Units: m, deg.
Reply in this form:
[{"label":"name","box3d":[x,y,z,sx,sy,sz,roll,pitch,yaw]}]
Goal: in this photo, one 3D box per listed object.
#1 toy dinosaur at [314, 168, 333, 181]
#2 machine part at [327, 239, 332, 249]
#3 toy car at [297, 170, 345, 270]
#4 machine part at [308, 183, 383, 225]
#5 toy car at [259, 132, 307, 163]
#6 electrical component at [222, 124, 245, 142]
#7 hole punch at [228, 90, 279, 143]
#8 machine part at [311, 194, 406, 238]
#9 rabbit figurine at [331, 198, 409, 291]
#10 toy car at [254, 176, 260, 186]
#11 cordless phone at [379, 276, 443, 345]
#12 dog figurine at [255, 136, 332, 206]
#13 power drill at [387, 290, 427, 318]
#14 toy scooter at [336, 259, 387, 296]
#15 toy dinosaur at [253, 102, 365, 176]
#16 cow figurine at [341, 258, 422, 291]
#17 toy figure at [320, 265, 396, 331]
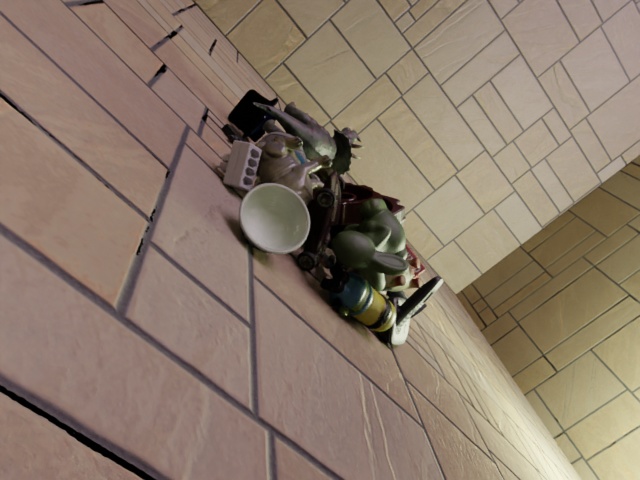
[{"label":"toy dinosaur","box3d":[0.007,-0.209,1.700,0.198,0.105,0.471,41,10,-7]},{"label":"machine part","box3d":[-0.002,-0.003,1.153,0.139,0.039,0.084,25,-8,19]},{"label":"toy car","box3d":[0.006,-0.033,1.014,0.053,0.202,0.089,23,29,7]},{"label":"machine part","box3d":[0.047,-0.081,1.182,0.179,0.179,0.056,-101,-167,-68]},{"label":"toy car","box3d":[-0.094,-0.206,1.289,0.162,0.103,0.109,24,4,20]},{"label":"electrical component","box3d":[-0.209,-0.253,1.298,0.063,0.021,0.094,51,12,5]},{"label":"hole punch","box3d":[-0.165,-0.321,1.437,0.116,0.142,0.092,44,1,36]},{"label":"machine part","box3d":[0.086,-0.047,1.286,0.202,0.087,0.201,20,31,32]},{"label":"rabbit figurine","box3d":[0.087,0.020,1.026,0.159,0.121,0.170,54,35,11]},{"label":"toy car","box3d":[-0.079,-0.109,1.203,0.056,0.073,0.201,51,11,25]},{"label":"cordless phone","box3d":[0.204,0.145,1.193,0.089,0.184,0.146,50,11,22]},{"label":"dog figurine","box3d":[-0.086,-0.096,1.012,0.172,0.190,0.121,22,-38,18]},{"label":"power drill","box3d":[0.183,0.105,1.381,0.207,0.086,0.232,52,-15,-1]},{"label":"toy scooter","box3d":[0.087,0.069,1.272,0.184,0.075,0.135,50,14,6]},{"label":"toy dinosaur","box3d":[-0.019,-0.261,1.416,0.192,0.131,0.404,34,17,20]},{"label":"cow figurine","box3d":[0.132,0.077,1.183,0.195,0.127,0.085,7,72,-55]},{"label":"toy figure","box3d":[0.078,0.120,1.051,0.180,0.082,0.089,42,10,-42]}]
